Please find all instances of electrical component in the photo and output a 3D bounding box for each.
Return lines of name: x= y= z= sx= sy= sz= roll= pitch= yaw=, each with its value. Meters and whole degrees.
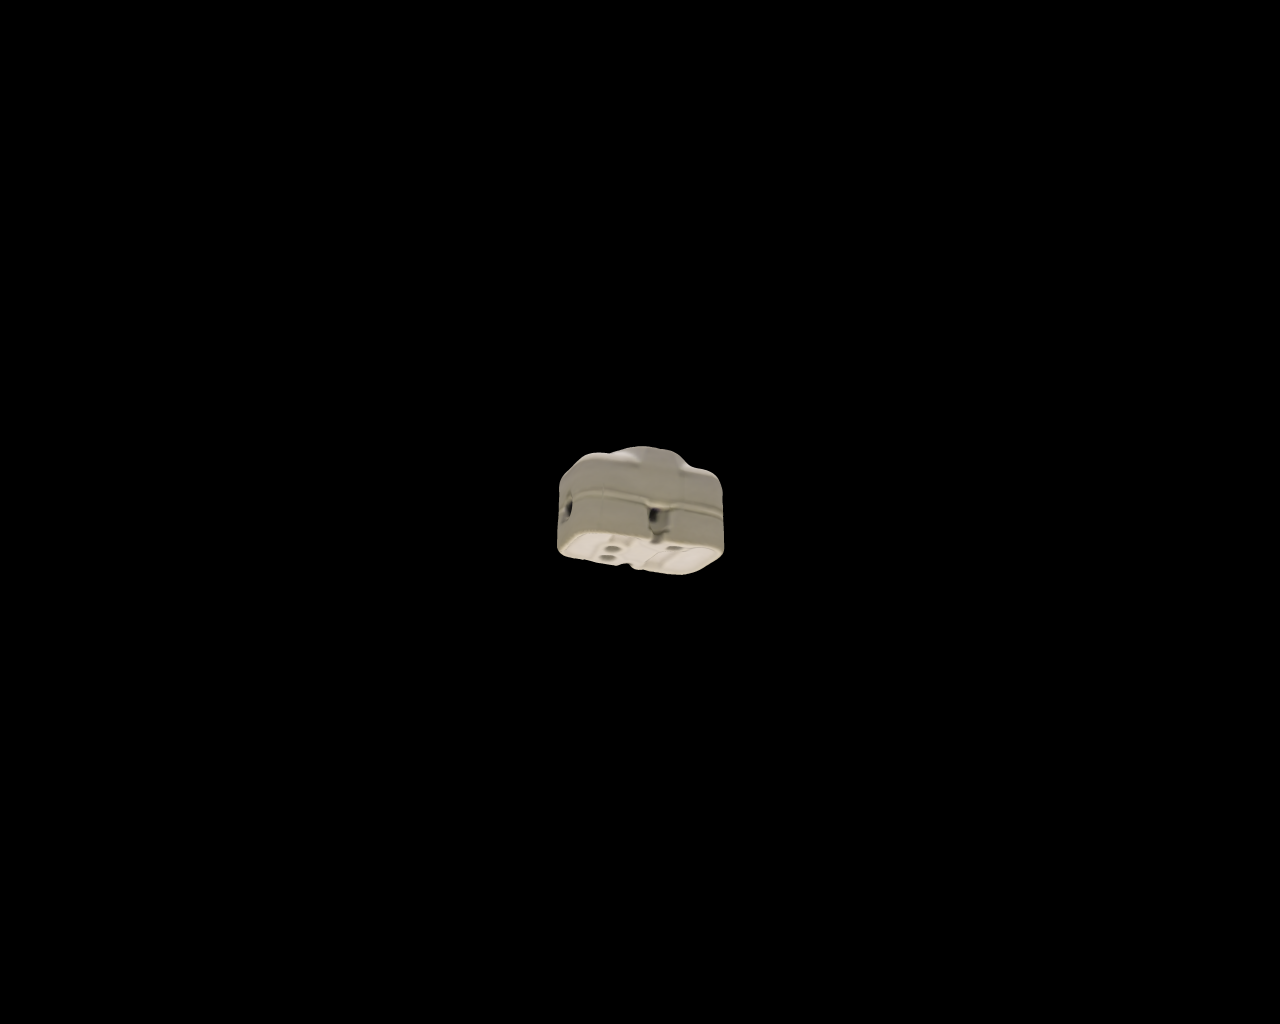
electrical component: x=0.001 y=-0.003 z=0.650 sx=0.095 sy=0.059 sz=0.053 roll=9 pitch=-24 yaw=-22
